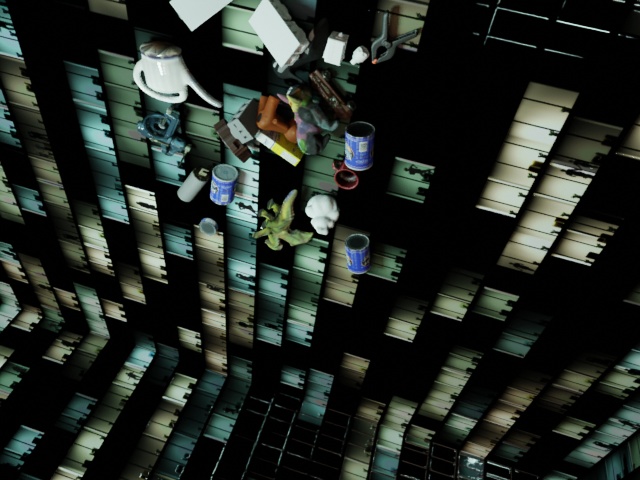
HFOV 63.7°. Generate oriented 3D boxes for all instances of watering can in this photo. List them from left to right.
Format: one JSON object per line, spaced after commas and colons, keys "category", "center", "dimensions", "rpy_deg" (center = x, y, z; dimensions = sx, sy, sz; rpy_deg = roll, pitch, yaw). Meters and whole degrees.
{"category": "watering can", "center": [-0.512, -0.586, 1.832], "dimensions": [0.348, 0.106, 0.219], "rpy_deg": [13, 134, 11]}

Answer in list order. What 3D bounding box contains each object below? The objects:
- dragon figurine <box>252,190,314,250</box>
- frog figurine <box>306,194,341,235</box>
{"category": "dragon figurine", "center": [-0.135, -0.063, 2.208], "dimensions": [0.241, 0.125, 0.404], "rpy_deg": [26, 141, -29]}
{"category": "frog figurine", "center": [0.006, -0.103, 2.044], "dimensions": [0.137, 0.163, 0.120], "rpy_deg": [18, 134, 5]}
